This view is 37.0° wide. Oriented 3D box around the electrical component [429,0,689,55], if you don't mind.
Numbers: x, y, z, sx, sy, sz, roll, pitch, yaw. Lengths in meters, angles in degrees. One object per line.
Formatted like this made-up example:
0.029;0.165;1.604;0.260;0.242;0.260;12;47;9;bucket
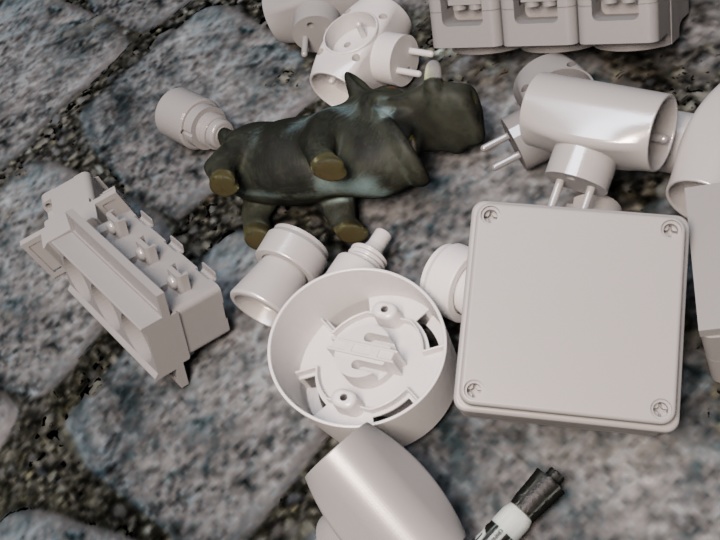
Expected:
0.130;-0.179;0.705;0.150;0.061;0.089;5;26;29;electrical component

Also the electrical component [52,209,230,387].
-0.144;0.011;0.715;0.063;0.078;0.121;-30;45;-26;electrical component

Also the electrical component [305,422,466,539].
0.003;0.132;0.562;0.077;0.043;0.079;48;124;10;electrical component

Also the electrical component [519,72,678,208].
0.128;-0.067;0.604;0.077;0.043;0.079;17;85;31;electrical component

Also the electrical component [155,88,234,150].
-0.120;-0.109;0.807;0.078;0.040;0.040;28;72;38;electrical component

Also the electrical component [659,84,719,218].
0.196;-0.072;0.624;0.079;0.043;0.077;17;65;34;electrical component

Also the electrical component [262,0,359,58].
-0.032;-0.193;0.821;0.077;0.044;0.079;-14;52;20;electrical component

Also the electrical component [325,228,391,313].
0.000;0.000;0.674;0.035;0.035;0.061;16;61;34;electrical component

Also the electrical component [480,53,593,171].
0.114;-0.088;0.674;0.079;0.044;0.077;-27;49;5;electrical component

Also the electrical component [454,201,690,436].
0.108;0.026;0.553;0.109;0.056;0.108;5;77;8;electrical component

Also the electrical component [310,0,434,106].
0.015;-0.153;0.770;0.079;0.044;0.077;17;65;33;electrical component

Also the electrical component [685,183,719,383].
0.246;0.000;0.535;0.150;0.061;0.089;-8;54;21;electrical component

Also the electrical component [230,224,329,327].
-0.051;0.004;0.688;0.045;0.045;0.055;14;64;33;electrical component

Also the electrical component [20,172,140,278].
-0.206;-0.035;0.795;0.081;0.042;0.063;-28;45;4;electrical component

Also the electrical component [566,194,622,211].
0.133;-0.016;0.617;0.040;0.040;0.046;-6;49;22;electrical component

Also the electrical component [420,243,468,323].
0.069;0.012;0.624;0.055;0.045;0.045;23;69;37;electrical component

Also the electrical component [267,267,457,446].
0.005;0.052;0.613;0.099;0.064;0.099;-13;52;17;electrical component
